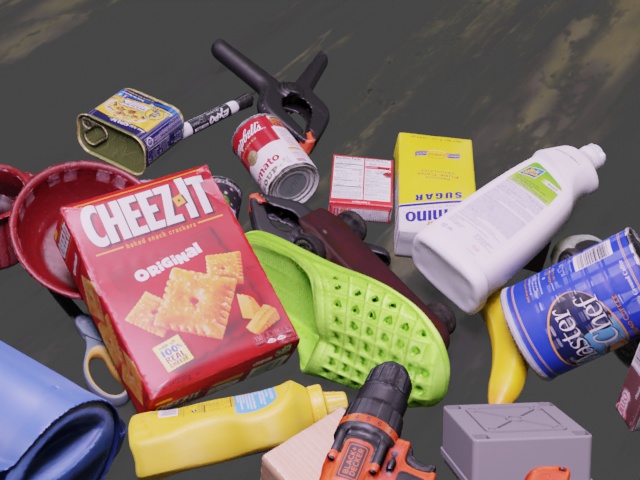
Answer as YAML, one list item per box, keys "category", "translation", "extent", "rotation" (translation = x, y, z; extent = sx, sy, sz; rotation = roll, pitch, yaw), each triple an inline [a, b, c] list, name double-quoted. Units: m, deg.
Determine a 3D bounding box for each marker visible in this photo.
- category: "marker"
  translation: [-0.131, -0.157, 1.346]
  extent: [0.120, 0.020, 0.020]
  rotation: [-32, 55, -34]

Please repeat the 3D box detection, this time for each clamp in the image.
- category: "clamp"
  translation: [-0.052, -0.187, 1.363]
  extent: [0.164, 0.036, 0.210]
  rotation: [6, 44, -19]
- category: "clamp"
  translation: [-0.008, 0.001, 1.179]
  extent: [0.120, 0.039, 0.172]
  rotation: [-21, 56, -35]

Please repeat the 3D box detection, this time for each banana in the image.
- category: "banana"
  translation: [0.179, 0.097, 1.101]
  extent: [0.069, 0.037, 0.198]
  rotation: [-15, 45, -2]

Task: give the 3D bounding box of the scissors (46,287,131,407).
- category: "scissors"
  translation: [-0.216, 0.086, 1.079]
  extent: [0.096, 0.016, 0.202]
  rotation: [-13, 46, -22]

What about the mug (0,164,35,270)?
- category: "mug"
  translation: [-0.343, -0.028, 1.137]
  extent: [0.093, 0.081, 0.117]
  rotation: [26, 47, 20]

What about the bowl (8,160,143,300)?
- category: "bowl"
  translation: [-0.240, 0.000, 1.105]
  extent: [0.162, 0.055, 0.162]
  rotation: [9, 60, -15]

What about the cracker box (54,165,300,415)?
- category: "cracker box"
  translation: [-0.140, 0.046, 1.039]
  extent: [0.163, 0.072, 0.214]
  rotation: [-19, 70, -28]

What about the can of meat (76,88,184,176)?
- category: "can of meat"
  translation: [-0.226, -0.133, 1.282]
  extent: [0.102, 0.057, 0.083]
  rotation: [25, 44, 19]

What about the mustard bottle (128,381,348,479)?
- category: "mustard bottle"
  translation: [-0.069, 0.164, 0.943]
  extent: [0.191, 0.058, 0.096]
  rotation: [-12, 2, -5]

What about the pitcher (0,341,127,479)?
- category: "pitcher"
  translation: [-0.297, 0.144, 0.939]
  extent: [0.243, 0.149, 0.144]
  rotation: [27, 62, 25]

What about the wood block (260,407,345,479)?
- category: "wood block"
  translation: [0.047, 0.251, 0.880]
  extent: [0.090, 0.090, 0.206]
  rotation: [-27, 53, -31]

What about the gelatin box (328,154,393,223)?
- category: "gelatin box"
  translation: [0.049, -0.060, 1.256]
  extent: [0.073, 0.030, 0.089]
  rotation: [5, 43, 0]

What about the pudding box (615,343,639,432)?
- category: "pudding box"
  translation: [0.344, 0.130, 1.026]
  extent: [0.090, 0.113, 0.039]
  rotation: [-7, 43, -16]

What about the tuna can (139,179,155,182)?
- category: "tuna can"
  translation: [-0.190, -0.028, 1.190]
  extent: [0.086, 0.034, 0.086]
  rotation: [3, 43, -3]

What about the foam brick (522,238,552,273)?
- category: "foam brick"
  translation: [0.222, -0.007, 1.203]
  extent: [0.078, 0.053, 0.051]
  rotation: [17, 44, 12]

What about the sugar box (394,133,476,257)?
- category: "sugar box"
  translation: [0.134, -0.053, 1.247]
  extent: [0.093, 0.048, 0.176]
  rotation: [5, 42, -2]

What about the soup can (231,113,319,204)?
- category: "soup can"
  translation: [-0.052, -0.092, 1.250]
  extent: [0.068, 0.068, 0.102]
  rotation: [-17, 48, -23]

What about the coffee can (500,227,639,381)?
- category: "coffee can"
  translation: [0.263, 0.064, 1.048]
  extent: [0.140, 0.102, 0.103]
  rotation: [-29, 39, 21]

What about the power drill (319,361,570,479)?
- category: "power drill"
  translation: [0.096, 0.189, 0.843]
  extent: [0.188, 0.057, 0.184]
  rotation: [16, 49, 14]

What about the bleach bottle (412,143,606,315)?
- category: "bleach bottle"
  translation: [0.220, -0.028, 1.141]
  extent: [0.250, 0.068, 0.103]
  rotation: [-33, 60, -24]
